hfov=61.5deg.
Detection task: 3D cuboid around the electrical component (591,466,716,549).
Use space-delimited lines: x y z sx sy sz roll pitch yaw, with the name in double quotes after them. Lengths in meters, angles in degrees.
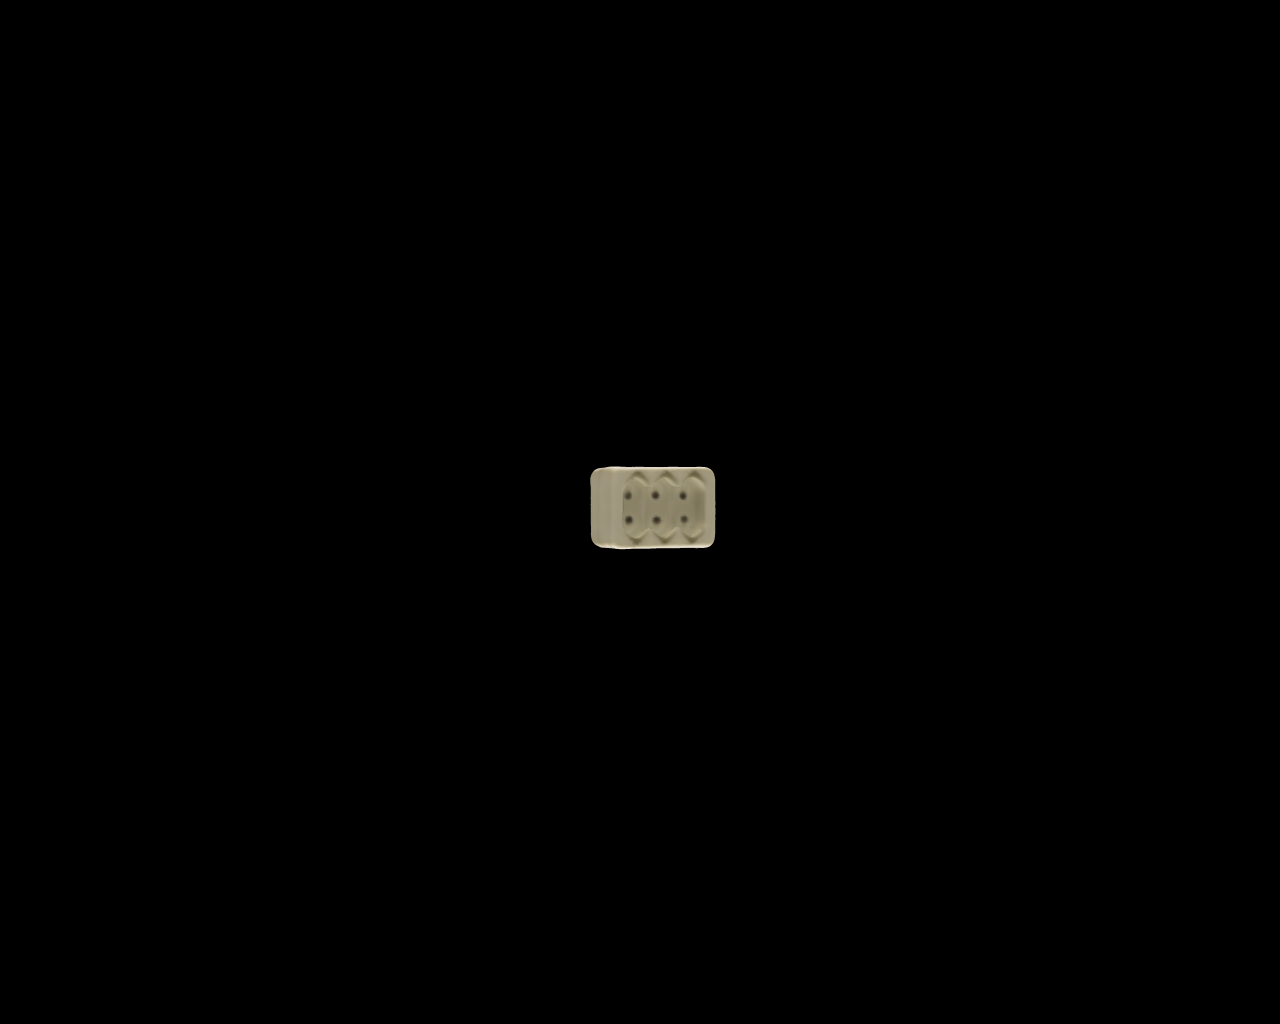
0.001 -0.003 0.650 0.066 0.047 0.076 0 0 -21 "electrical component"
